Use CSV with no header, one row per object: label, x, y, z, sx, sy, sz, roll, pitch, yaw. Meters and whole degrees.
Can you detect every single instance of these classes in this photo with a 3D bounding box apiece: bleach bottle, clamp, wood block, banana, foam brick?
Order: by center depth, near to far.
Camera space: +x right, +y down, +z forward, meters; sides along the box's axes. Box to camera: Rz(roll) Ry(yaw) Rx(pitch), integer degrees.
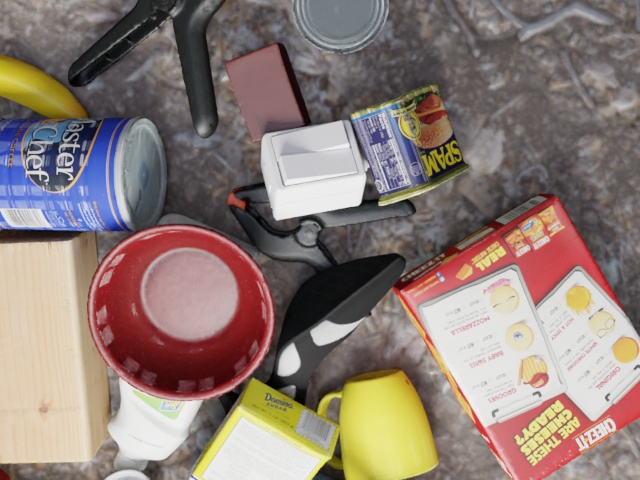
clamp,-0.122,-0.200,0.942,0.165,0.036,0.210,30,98,23
foam brick,-0.047,-0.133,0.960,0.053,0.051,0.078,-18,98,8
banana,-0.313,-0.143,0.989,0.198,0.037,0.070,3,118,5
clamp,-0.007,0.001,0.990,0.171,0.039,0.120,14,96,4
wood block,-0.256,0.095,1.000,0.091,0.090,0.206,-2,100,3
bleach bottle,-0.147,0.108,1.009,0.102,0.068,0.251,23,104,0

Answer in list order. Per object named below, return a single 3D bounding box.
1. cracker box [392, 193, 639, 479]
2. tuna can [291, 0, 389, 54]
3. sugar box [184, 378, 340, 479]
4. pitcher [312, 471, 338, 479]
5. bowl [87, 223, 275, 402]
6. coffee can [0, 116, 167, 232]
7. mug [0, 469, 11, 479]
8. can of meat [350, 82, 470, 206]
cracker box,0.188,0.089,0.964,0.164,0.072,0.213,-32,97,-2
tuna can,0.019,-0.209,0.950,0.086,0.033,0.086,1,101,4
sugar box,-0.062,0.209,0.968,0.093,0.048,0.176,31,131,-4
pitcher,0.073,0.310,0.991,0.243,0.149,0.145,21,99,-3
bowl,-0.117,0.057,0.931,0.162,0.055,0.162,1,106,3
coffee can,-0.220,-0.058,0.951,0.140,0.102,0.103,1,101,14
mug,-0.359,0.261,1.047,0.117,0.093,0.081,20,98,36
can of meat,0.079,-0.086,0.935,0.058,0.101,0.084,-16,97,37
